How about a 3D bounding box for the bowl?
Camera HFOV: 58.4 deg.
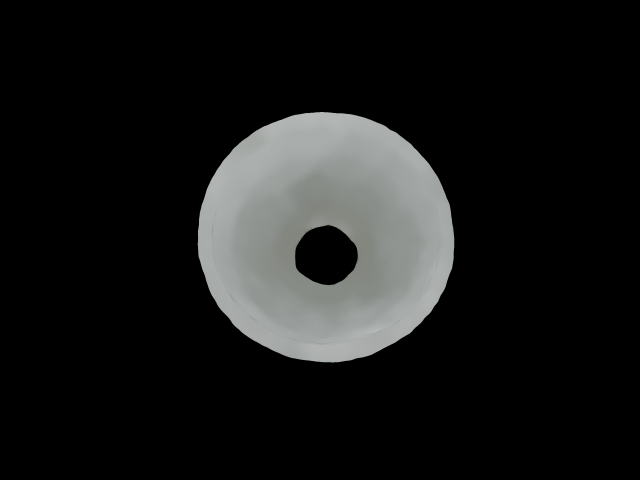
[{"bbox_3d":[0.004,0.001,0.400,0.167,0.075,0.167,0,77,0],"label":"bowl"}]
